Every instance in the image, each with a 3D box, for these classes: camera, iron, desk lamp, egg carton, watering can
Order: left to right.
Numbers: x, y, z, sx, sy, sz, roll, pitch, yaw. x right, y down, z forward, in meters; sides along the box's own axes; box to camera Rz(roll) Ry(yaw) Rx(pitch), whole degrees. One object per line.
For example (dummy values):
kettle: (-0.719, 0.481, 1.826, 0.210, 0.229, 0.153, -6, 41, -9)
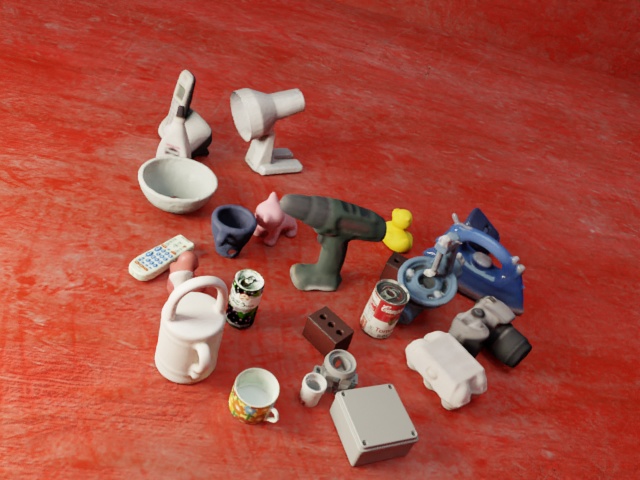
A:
watering can: (-0.204, 0.124, 0.902, 0.172, 0.194, 0.101, 40, 42, 25)
desk lamp: (-0.127, -0.275, 1.418, 0.204, 0.213, 0.117, -10, 46, -33)
egg carton: (0.231, 0.239, 1.059, 0.107, 0.069, 0.150, -16, 49, -37)
iron: (0.374, 0.051, 1.297, 0.257, 0.141, 0.119, 32, 39, 16)
camera: (0.349, 0.189, 1.148, 0.143, 0.101, 0.136, -19, 52, -40)

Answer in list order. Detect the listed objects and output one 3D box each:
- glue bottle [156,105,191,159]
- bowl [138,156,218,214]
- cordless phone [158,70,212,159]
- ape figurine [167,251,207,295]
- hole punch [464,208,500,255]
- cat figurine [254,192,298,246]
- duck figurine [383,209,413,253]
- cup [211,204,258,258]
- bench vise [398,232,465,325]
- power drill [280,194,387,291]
glue bottle: (-0.327, -0.230, 1.304, 0.078, 0.173, 0.037, 15, 37, -6)
bowl: (-0.309, -0.108, 1.242, 0.167, 0.075, 0.167, 13, 38, -10)
cordless phone: (-0.318, -0.303, 1.390, 0.094, 0.185, 0.147, -21, 53, -41)
ape figurine: (-0.243, 0.060, 1.049, 0.077, 0.092, 0.076, 37, 40, 21)
hole punch: (0.402, -0.016, 1.436, 0.101, 0.091, 0.109, 31, 38, 14)
cat figurine: (-0.095, -0.053, 1.235, 0.067, 0.118, 0.128, 38, 41, 22)
duck figurine: (0.192, -0.029, 1.362, 0.078, 0.086, 0.104, 3, 40, -21)
cup: (-0.183, -0.003, 1.152, 0.091, 0.095, 0.118, 22, 37, 3)
bench vise: (0.236, 0.052, 1.170, 0.121, 0.220, 0.208, 27, 38, 10)
power drill: (0.010, 0.004, 1.136, 0.230, 0.208, 0.075, 2, 40, -22)
